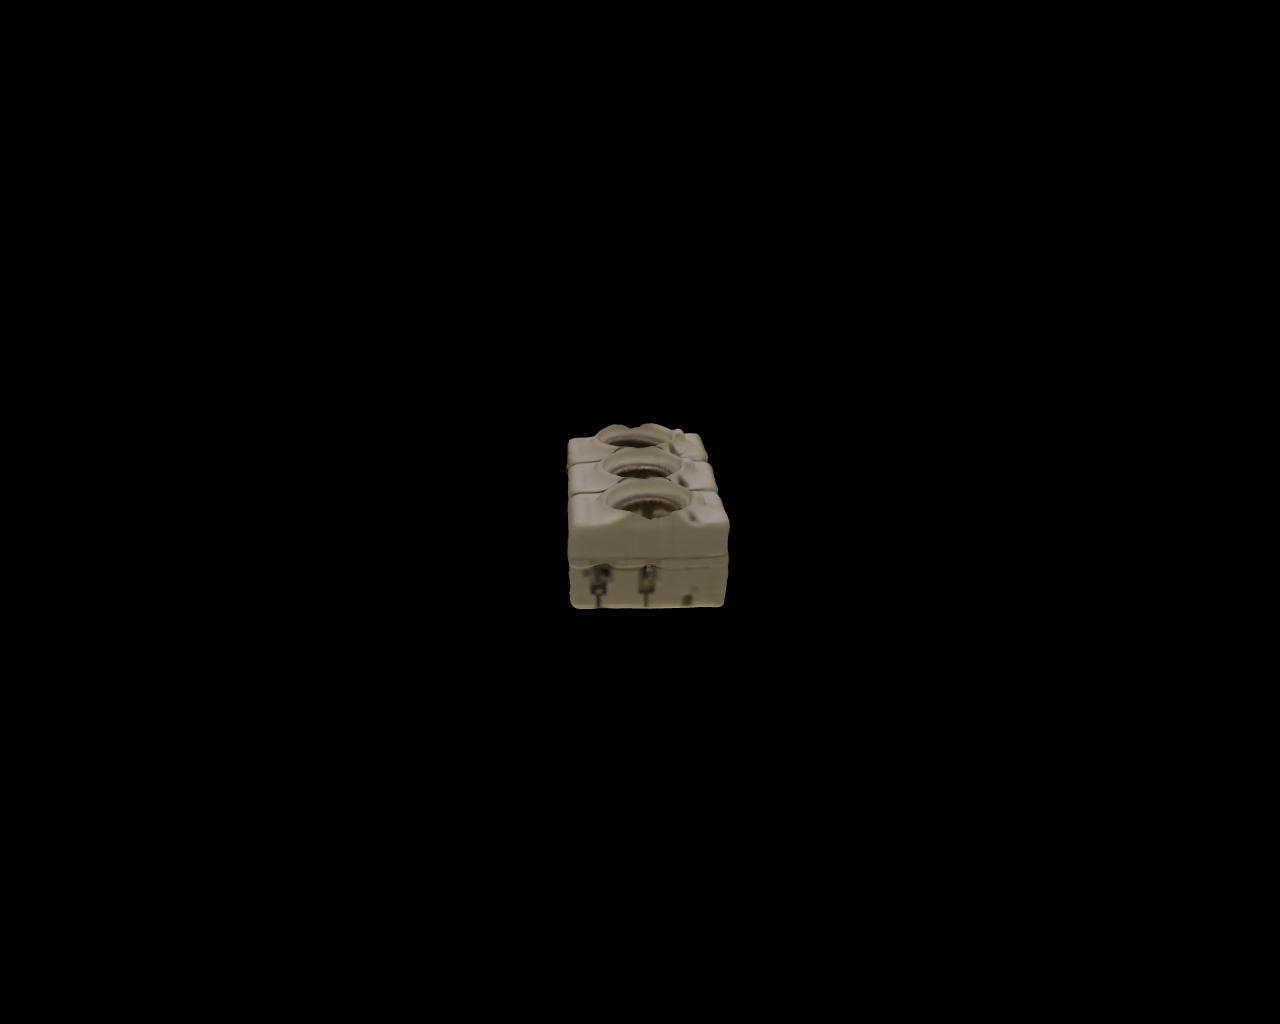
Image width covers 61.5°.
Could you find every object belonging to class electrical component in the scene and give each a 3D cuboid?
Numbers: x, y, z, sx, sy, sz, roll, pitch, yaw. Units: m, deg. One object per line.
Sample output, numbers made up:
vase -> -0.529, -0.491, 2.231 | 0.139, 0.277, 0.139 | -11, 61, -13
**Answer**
electrical component -> 0.001, -0.003, 0.650 | 0.089, 0.061, 0.150 | -1, 24, -3
